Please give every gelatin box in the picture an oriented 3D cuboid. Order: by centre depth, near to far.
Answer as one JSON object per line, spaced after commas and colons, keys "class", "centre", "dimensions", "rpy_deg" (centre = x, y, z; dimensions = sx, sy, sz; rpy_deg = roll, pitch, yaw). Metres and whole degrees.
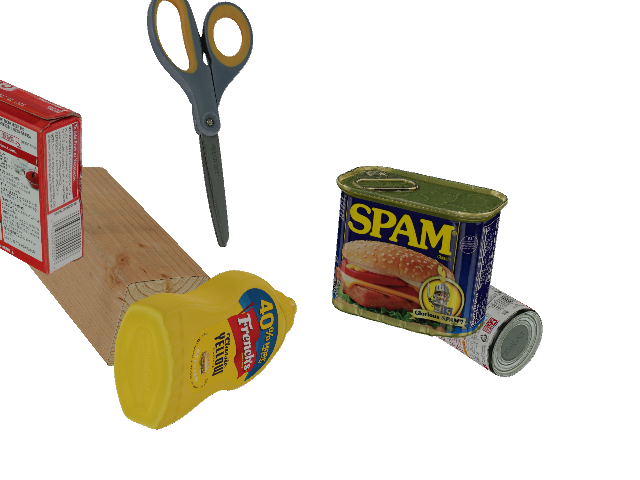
{"class": "gelatin box", "centre": [-0.161, -0.036, 0.570], "dimensions": [0.073, 0.089, 0.030], "rpy_deg": [24, 35, 28]}

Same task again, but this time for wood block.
{"class": "wood block", "centre": [-0.205, 0.018, 1.022], "dimensions": [0.090, 0.091, 0.206], "rpy_deg": [-5, 34, -42]}

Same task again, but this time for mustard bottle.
{"class": "mustard bottle", "centre": [-0.079, 0.075, 0.846], "dimensions": [0.058, 0.096, 0.191], "rpy_deg": [13, 17, 30]}

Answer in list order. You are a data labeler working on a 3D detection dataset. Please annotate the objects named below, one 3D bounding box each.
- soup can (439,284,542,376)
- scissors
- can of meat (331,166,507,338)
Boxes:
{"class": "soup can", "centre": [0.142, 0.071, 0.968], "dimensions": [0.068, 0.068, 0.102], "rpy_deg": [0, 22, -41]}
{"class": "scissors", "centre": [-0.075, -0.103, 0.836], "dimensions": [0.096, 0.202, 0.016], "rpy_deg": [-22, 2, -32]}
{"class": "can of meat", "centre": [0.058, 0.007, 0.661], "dimensions": [0.102, 0.084, 0.057], "rpy_deg": [14, 22, 25]}
